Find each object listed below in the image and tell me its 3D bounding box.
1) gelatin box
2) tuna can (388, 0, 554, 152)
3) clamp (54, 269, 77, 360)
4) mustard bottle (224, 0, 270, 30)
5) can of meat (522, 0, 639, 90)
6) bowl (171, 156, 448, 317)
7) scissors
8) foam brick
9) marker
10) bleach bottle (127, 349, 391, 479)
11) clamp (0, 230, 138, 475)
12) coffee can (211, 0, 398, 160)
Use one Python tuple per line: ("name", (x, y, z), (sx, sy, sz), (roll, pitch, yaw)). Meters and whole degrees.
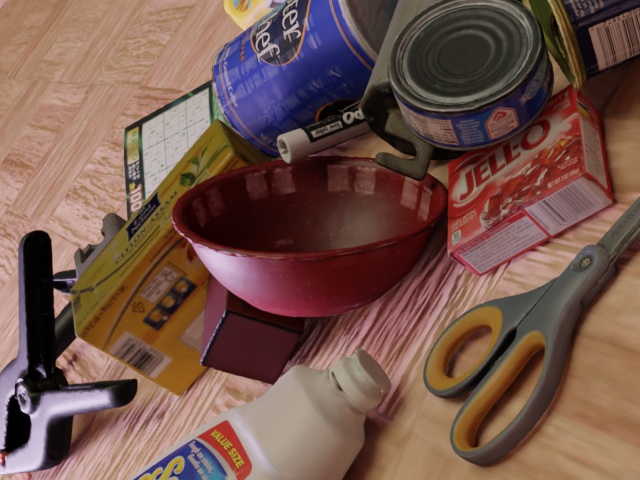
("gelatin box", (0.108, -0.031, 0.568), (0.089, 0.030, 0.073), (-32, 33, 33))
("tuna can", (0.080, -0.092, 0.573), (0.086, 0.033, 0.086), (-11, 55, 16))
("clamp", (-0.201, 0.038, 0.960), (0.172, 0.039, 0.120), (-36, 37, 19))
("mustard bottle", (-0.036, -0.239, 0.998), (0.192, 0.058, 0.096), (-3, 60, 56))
("can of meat", (0.155, -0.135, 0.562), (0.084, 0.057, 0.102), (-22, 35, 8))
("bowl", (-0.004, 0.001, 0.628), (0.162, 0.055, 0.162), (-4, 23, 1))
("scissors", (0.116, 0.016, 0.519), (0.201, 0.016, 0.096), (-57, 28, -6))
("foam brick", (-0.042, 0.042, 0.678), (0.078, 0.053, 0.051), (-89, 21, -50))
("marker", (0.029, -0.078, 0.691), (0.121, 0.020, 0.020), (-22, 19, -21))
("bleach bottle", (-0.062, 0.145, 0.600), (0.251, 0.068, 0.102), (-43, 30, 15))
("clamp", (-0.209, 0.120, 0.826), (0.165, 0.036, 0.210), (47, 127, 33))
("coffee can", (0.005, -0.131, 0.764), (0.141, 0.102, 0.102), (-27, 37, 41))
